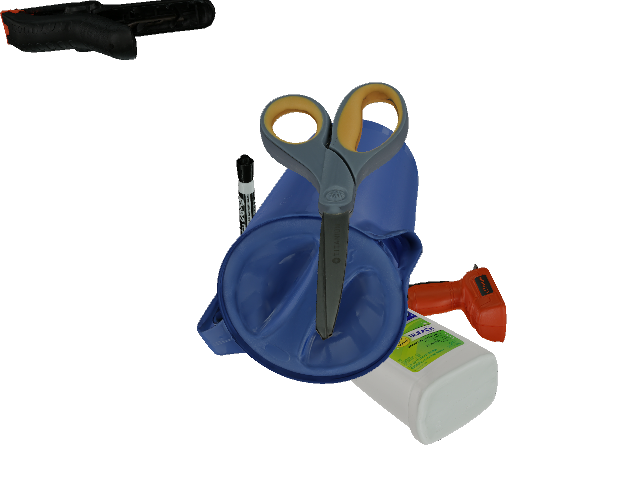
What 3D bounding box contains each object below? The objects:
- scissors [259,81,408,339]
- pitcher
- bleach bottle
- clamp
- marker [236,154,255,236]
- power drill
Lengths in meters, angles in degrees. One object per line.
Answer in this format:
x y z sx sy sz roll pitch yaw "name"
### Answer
-0.008 -0.027 0.585 0.096 0.016 0.201 10 45 17 "scissors"
0.004 -0.002 0.833 0.149 0.145 0.242 14 27 4 "pitcher"
0.044 0.093 1.004 0.102 0.068 0.251 -24 34 -32 "bleach bottle"
-0.170 -0.168 0.829 0.172 0.039 0.120 13 23 33 "clamp"
-0.080 -0.039 1.159 0.020 0.121 0.020 0 35 0 "marker"
0.110 0.085 1.204 0.187 0.057 0.184 -3 27 -3 "power drill"
